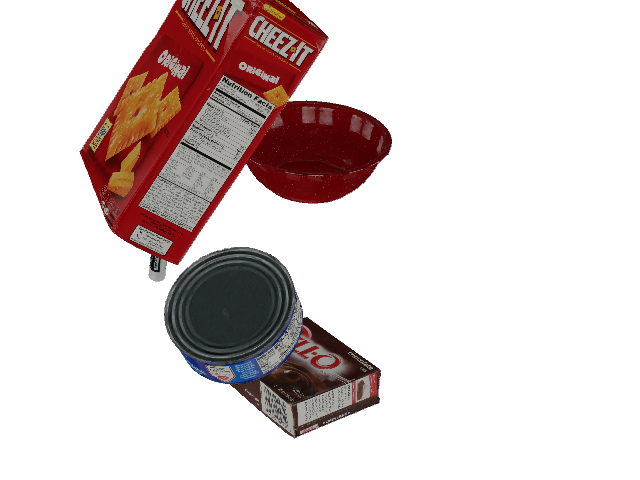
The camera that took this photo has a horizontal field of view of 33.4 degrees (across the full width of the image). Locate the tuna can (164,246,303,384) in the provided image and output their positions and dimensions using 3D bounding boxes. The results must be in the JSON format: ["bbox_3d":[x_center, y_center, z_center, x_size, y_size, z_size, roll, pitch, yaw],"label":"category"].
[{"bbox_3d":[-0.055,0.049,0.689,0.086,0.086,0.033,0,-33,14],"label":"tuna can"}]

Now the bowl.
[{"bbox_3d":[-0.010,-0.084,1.085,0.162,0.055,0.162,2,33,-2],"label":"bowl"}]

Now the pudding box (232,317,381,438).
[{"bbox_3d":[-0.017,0.113,0.899,0.089,0.039,0.114,-18,32,-30],"label":"pudding box"}]

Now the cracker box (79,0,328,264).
[{"bbox_3d":[-0.103,-0.113,0.852,0.072,0.214,0.164,27,15,-31],"label":"cracker box"}]

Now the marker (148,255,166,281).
[{"bbox_3d":[-0.177,-0.003,1.184,0.020,0.121,0.020,8,42,-7],"label":"marker"}]
